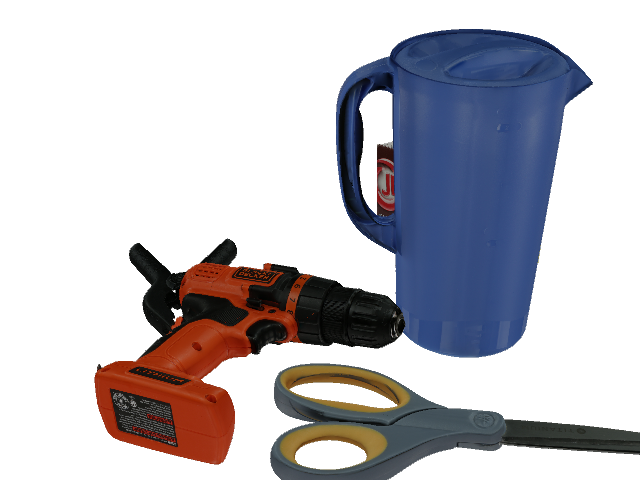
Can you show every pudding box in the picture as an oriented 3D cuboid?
[{"bbox_3d":[0.104,-0.045,1.062,0.039,0.090,0.114,-20,28,-37],"label":"pudding box"}]

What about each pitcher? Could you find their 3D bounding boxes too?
[{"bbox_3d":[0.106,-0.034,0.832,0.149,0.243,0.144,23,35,36],"label":"pitcher"}]

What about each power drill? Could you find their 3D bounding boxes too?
[{"bbox_3d":[-0.053,0.080,0.757,0.185,0.057,0.187,6,27,27],"label":"power drill"}]

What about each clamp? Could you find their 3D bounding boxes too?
[{"bbox_3d":[-0.141,0.049,1.154,0.120,0.039,0.171,-13,38,-7],"label":"clamp"}]

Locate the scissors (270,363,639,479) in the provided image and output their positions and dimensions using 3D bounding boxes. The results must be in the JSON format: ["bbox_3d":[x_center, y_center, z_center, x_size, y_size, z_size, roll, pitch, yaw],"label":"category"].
[{"bbox_3d":[0.064,0.099,0.502,0.202,0.016,0.096,11,32,20],"label":"scissors"}]
